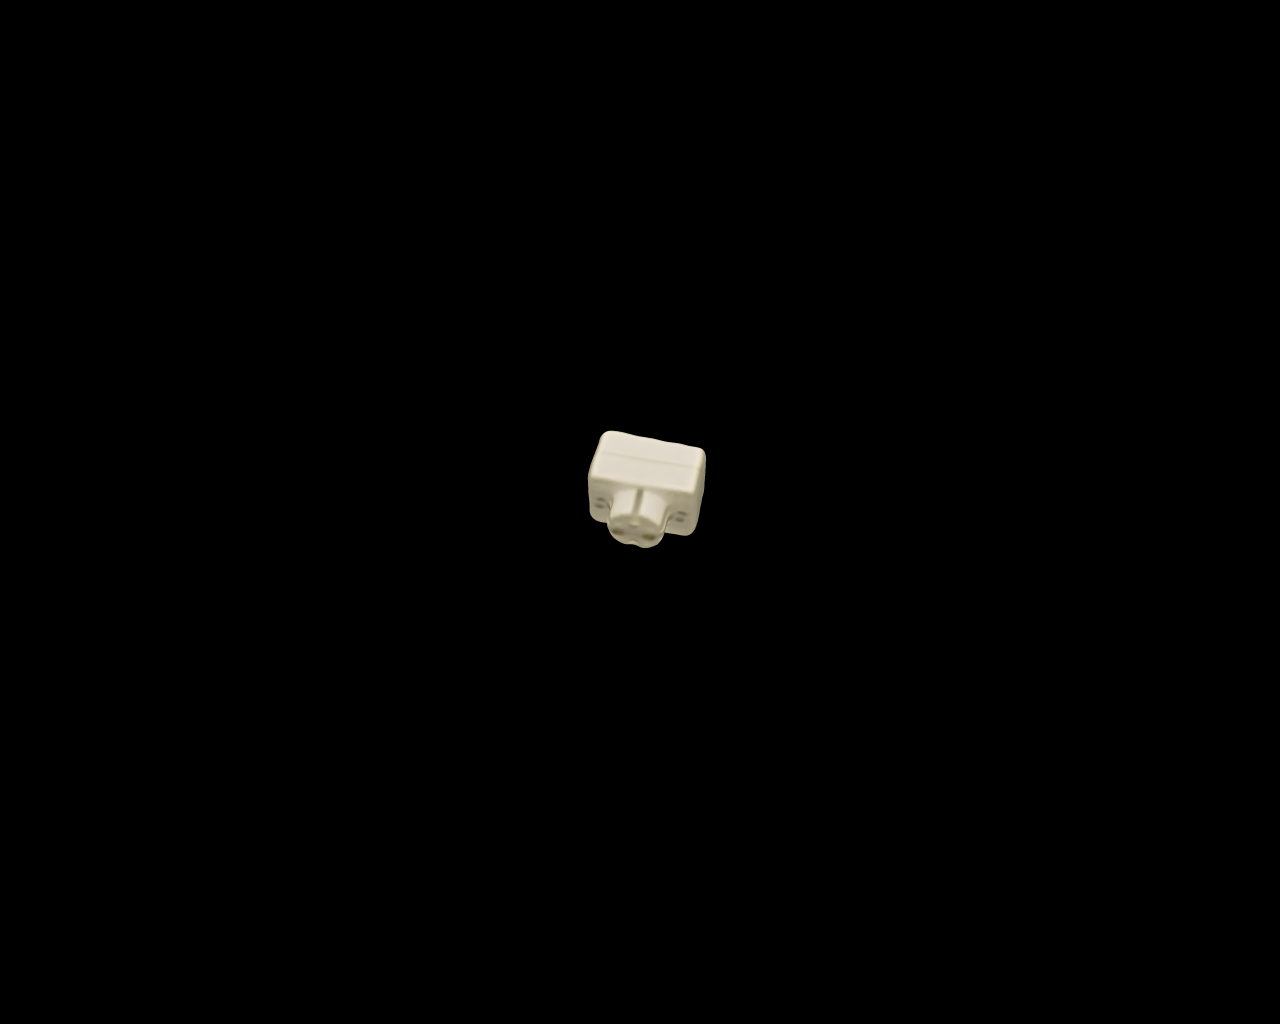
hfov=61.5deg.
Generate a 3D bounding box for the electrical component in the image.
[{"bbox_3d":[0.001,-0.003,0.650,0.066,0.077,0.047,10,-36,8],"label":"electrical component"}]
